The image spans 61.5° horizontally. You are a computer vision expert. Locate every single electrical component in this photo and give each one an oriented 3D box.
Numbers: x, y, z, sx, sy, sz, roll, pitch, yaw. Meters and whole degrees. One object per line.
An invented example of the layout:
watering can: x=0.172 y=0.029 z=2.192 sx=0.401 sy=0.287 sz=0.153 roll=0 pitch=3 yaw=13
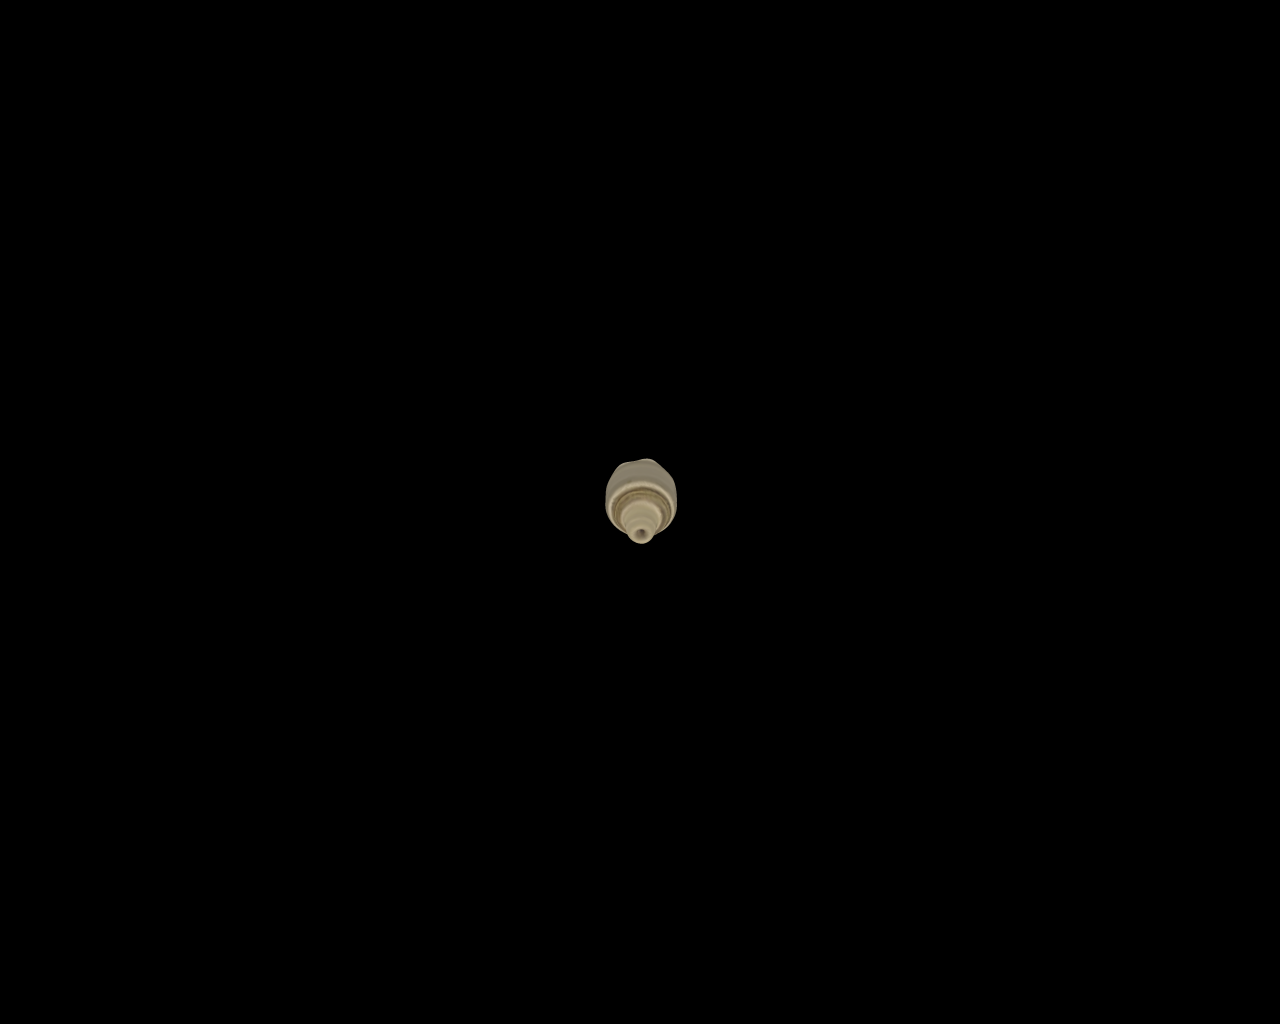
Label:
electrical component: x=0.001 y=-0.003 z=0.650 sx=0.043 sy=0.043 sz=0.062 roll=0 pitch=32 yaw=0
